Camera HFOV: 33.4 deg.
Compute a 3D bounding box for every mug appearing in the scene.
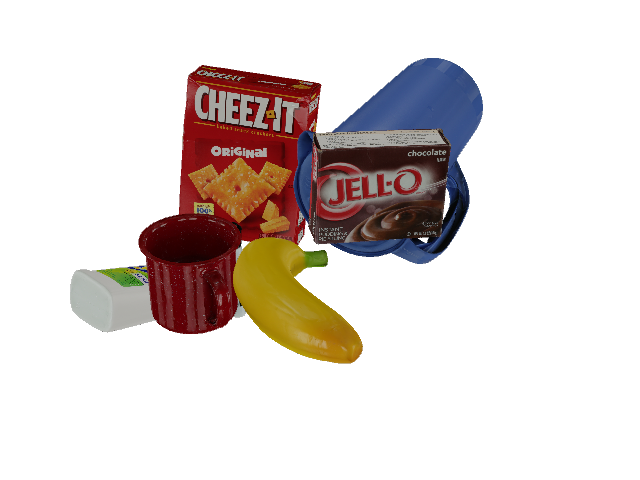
[{"bbox_3d":[-0.111,0.037,0.976,0.093,0.081,0.117,-18,35,-28],"label":"mug"}]

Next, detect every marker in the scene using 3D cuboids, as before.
[{"bbox_3d":[-0.096,0.033,1.202,0.020,0.121,0.020,0,32,0],"label":"marker"}]

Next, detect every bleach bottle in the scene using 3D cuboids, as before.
[{"bbox_3d":[-0.210,0.064,1.469,0.250,0.068,0.103,-10,26,-44],"label":"bleach bottle"}]

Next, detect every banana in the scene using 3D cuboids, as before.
[{"bbox_3d":[-0.020,0.030,0.670,0.069,0.037,0.198,-3,17,-5],"label":"banana"}]

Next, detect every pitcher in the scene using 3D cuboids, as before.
[{"bbox_3d":[0.091,-0.092,1.145,0.145,0.149,0.242,10,38,28],"label":"pitcher"}]

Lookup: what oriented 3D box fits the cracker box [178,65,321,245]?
[{"bbox_3d":[-0.095,-0.106,1.389,0.164,0.214,0.072,10,23,7],"label":"cracker box"}]

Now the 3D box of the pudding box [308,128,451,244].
[{"bbox_3d":[0.048,-0.046,0.894,0.113,0.090,0.039,-5,34,-10],"label":"pudding box"}]
